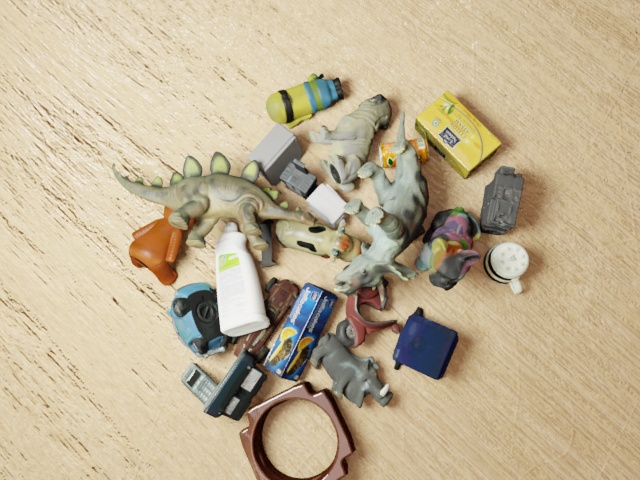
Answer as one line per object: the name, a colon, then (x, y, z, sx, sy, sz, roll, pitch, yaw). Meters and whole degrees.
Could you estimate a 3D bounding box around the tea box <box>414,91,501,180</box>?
tea box: (0.300, -0.230, 1.182, 0.098, 0.068, 0.170, -42, 79, -3)

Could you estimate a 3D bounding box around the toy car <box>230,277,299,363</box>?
toy car: (-0.116, 0.174, 1.163, 0.089, 0.053, 0.202, 35, 84, 9)

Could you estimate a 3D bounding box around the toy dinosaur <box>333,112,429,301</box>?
toy dinosaur: (0.159, -0.063, 1.091, 0.131, 0.192, 0.405, 1, 53, 45)

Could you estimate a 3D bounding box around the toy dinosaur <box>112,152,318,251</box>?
toy dinosaur: (-0.235, -0.086, 1.123, 0.472, 0.105, 0.198, 8, 55, 4)

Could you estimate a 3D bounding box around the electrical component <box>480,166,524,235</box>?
electrical component: (0.377, -0.083, 1.121, 0.058, 0.115, 0.134, 12, 81, 4)

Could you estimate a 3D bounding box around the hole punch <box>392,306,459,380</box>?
hole punch: (0.216, 0.218, 1.099, 0.116, 0.092, 0.142, 22, 86, 14)

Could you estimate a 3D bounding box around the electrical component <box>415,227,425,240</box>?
electrical component: (0.186, -0.035, 1.170, 0.102, 0.045, 0.078, -25, 76, 1)

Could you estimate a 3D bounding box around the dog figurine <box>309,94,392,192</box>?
dog figurine: (0.096, -0.217, 1.197, 0.190, 0.121, 0.172, -25, 111, -16)

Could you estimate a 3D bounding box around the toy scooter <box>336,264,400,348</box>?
toy scooter: (0.106, 0.139, 1.130, 0.135, 0.075, 0.184, 10, 70, -11)

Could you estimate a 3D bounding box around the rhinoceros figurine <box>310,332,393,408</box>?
rhinoceros figurine: (0.064, 0.277, 1.116, 0.190, 0.073, 0.112, 43, 76, 14)

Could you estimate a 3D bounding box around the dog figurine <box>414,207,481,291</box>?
dog figurine: (0.265, 0.010, 1.065, 0.109, 0.219, 0.191, 23, 84, 7)

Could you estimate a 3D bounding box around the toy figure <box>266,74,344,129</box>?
toy figure: (-0.036, -0.324, 1.228, 0.180, 0.089, 0.082, -18, 71, 6)

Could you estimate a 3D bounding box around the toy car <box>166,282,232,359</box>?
toy car: (-0.265, 0.178, 1.157, 0.103, 0.109, 0.161, -30, 80, 43)

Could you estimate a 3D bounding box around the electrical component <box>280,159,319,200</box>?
electrical component: (-0.045, -0.133, 1.178, 0.075, 0.119, 0.047, 32, 84, 8)

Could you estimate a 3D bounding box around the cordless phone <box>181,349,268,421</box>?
cordless phone: (-0.212, 0.279, 1.125, 0.184, 0.088, 0.146, 19, 71, 49)

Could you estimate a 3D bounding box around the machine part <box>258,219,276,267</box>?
machine part: (-0.120, -0.009, 1.191, 0.039, 0.084, 0.138, -2, 87, -19)

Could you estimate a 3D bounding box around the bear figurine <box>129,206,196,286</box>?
bear figurine: (-0.338, -0.017, 1.207, 0.120, 0.131, 0.196, 28, 66, 10)

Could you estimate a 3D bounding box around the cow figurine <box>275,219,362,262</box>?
cow figurine: (-0.002, -0.003, 1.145, 0.195, 0.127, 0.085, 17, 84, 12)

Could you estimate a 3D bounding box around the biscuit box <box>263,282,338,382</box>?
biscuit box: (-0.039, 0.192, 1.129, 0.059, 0.062, 0.202, 23, 86, 42)

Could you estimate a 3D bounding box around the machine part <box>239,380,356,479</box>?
machine part: (-0.044, 0.405, 1.093, 0.201, 0.087, 0.201, -27, 79, 1)
